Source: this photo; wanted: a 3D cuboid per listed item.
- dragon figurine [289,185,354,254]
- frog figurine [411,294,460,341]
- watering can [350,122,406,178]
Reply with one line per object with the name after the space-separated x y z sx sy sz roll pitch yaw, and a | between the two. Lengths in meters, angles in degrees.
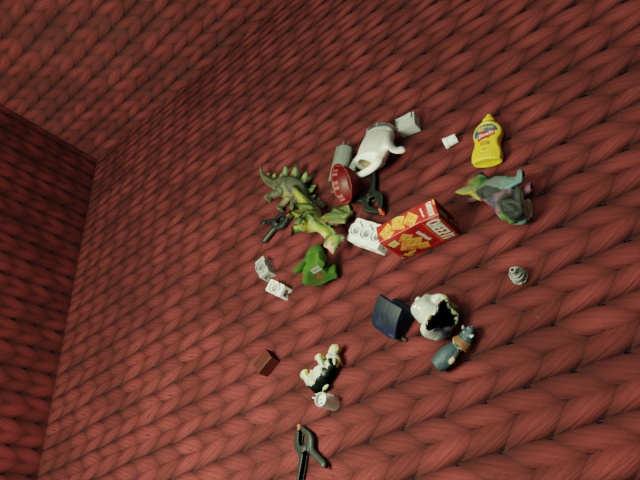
0.006 -0.099 1.959 0.243 0.119 0.420 0 41 -6 | dragon figurine
0.336 0.225 1.526 0.158 0.122 0.138 151 134 -76 | frog figurine
0.227 -0.342 1.910 0.344 0.103 0.228 -20 41 55 | watering can
